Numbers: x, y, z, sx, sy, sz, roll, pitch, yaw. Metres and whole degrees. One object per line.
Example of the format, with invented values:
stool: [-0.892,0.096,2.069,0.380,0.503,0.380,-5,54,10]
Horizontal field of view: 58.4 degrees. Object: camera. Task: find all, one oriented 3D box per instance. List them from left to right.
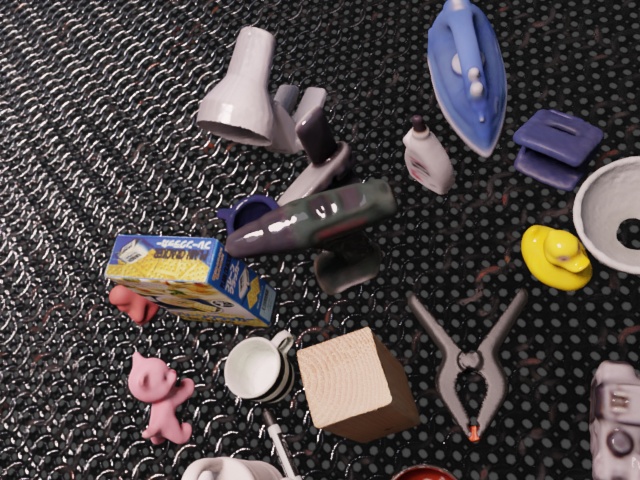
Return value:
camera: [0.382,0.214,0.647,0.136,0.101,0.143,3,68,20]

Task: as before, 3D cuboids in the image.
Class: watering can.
watering can: [-0.110,0.319,0.710,0.173,0.194,0.100,-30,61,4]

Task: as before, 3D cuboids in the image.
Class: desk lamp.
desk lamp: [-0.094,-0.225,0.938,0.117,0.214,0.203,12,71,23]

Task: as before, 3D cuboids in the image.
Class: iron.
iron: [0.233,-0.270,0.890,0.118,0.142,0.258,-13,63,13]

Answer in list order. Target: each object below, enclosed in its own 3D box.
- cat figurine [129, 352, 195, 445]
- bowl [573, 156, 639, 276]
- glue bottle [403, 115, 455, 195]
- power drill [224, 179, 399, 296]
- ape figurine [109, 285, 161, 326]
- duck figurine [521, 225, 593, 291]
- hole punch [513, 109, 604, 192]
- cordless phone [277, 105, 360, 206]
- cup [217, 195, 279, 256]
cat figurine: [-0.241,0.230,0.837,0.067,0.118,0.128,-11,64,14]
bowl: [0.420,-0.021,0.755,0.167,0.075,0.167,-7,65,15]
glue bottle: [0.153,-0.131,0.836,0.078,0.173,0.037,35,81,28]
power drill: [0.007,0.003,0.804,0.229,0.209,0.075,-25,61,6]
ape figurine: [-0.307,0.097,0.933,0.076,0.092,0.077,-25,61,6]
duck figurine: [0.318,0.013,0.767,0.077,0.086,0.104,-39,61,-2]
hole punch: [0.341,-0.143,0.826,0.108,0.091,0.101,30,79,27]
cordless phone: [-0.022,-0.117,0.881,0.094,0.185,0.148,35,81,28]
cup: [-0.101,-0.015,0.914,0.117,0.095,0.092,14,72,23]
